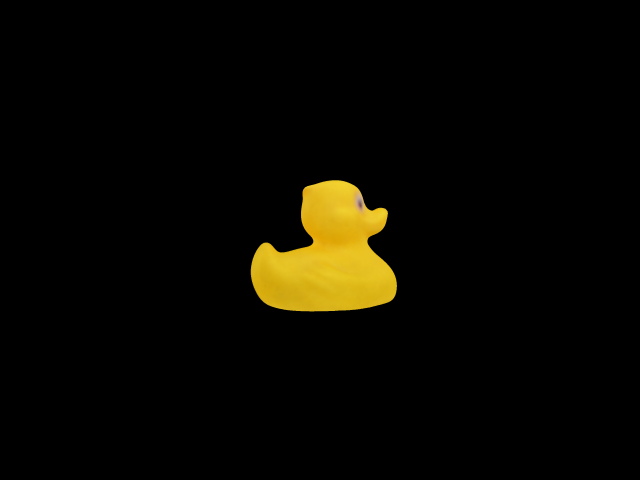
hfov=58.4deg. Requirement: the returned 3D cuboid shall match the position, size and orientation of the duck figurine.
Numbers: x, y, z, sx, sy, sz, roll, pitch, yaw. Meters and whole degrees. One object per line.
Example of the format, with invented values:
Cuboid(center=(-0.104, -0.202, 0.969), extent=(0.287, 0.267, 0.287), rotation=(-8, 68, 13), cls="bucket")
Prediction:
Cuboid(center=(0.004, 0.001, 0.400), extent=(0.105, 0.086, 0.077), rotation=(-2, 7, -18), cls="duck figurine")
